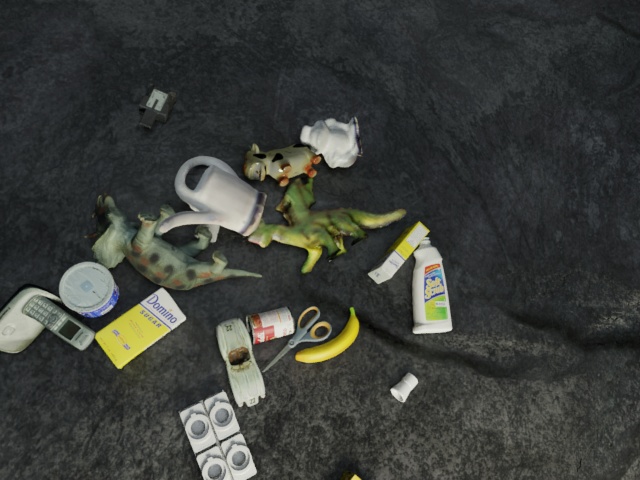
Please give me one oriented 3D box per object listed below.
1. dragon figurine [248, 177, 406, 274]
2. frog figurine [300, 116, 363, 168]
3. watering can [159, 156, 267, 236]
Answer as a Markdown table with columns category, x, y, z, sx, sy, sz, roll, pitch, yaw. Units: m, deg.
| category | x | y | z | sx | sy | sz | roll | pitch | yaw |
| --- | --- | --- | --- | --- | --- | --- | --- | --- | --- |
| dragon figurine | 0.004 | -0.067 | 1.328 | 0.414 | 0.245 | 0.120 | -29 | -13 | -24 |
| frog figurine | 0.028 | -0.261 | 1.391 | 0.159 | 0.137 | 0.123 | -6 | 1 | 1 |
| watering can | -0.240 | -0.080 | 1.194 | 0.223 | 0.102 | 0.356 | 28 | 32 | -16 |
